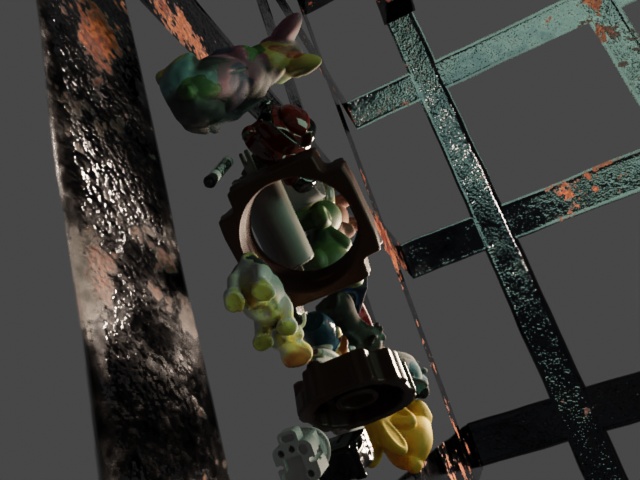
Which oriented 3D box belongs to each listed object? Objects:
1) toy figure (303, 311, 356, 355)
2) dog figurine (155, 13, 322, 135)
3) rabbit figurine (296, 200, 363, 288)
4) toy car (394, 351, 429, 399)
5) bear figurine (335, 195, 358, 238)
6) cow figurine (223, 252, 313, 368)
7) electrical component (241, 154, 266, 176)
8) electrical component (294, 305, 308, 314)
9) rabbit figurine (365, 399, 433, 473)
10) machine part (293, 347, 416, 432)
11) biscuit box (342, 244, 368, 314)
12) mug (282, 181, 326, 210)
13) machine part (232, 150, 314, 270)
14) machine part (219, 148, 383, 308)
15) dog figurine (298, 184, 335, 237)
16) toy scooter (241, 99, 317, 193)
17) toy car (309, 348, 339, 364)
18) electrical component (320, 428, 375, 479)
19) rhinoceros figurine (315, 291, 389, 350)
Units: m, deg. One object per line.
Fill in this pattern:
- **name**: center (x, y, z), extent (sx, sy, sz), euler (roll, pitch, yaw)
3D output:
- **toy figure**: center (0.013, 0.177, 0.928), extent (0.058, 0.064, 0.154), euler (-58, 142, -22)
- **dog figurine**: center (-0.112, -0.255, 0.809), extent (0.108, 0.219, 0.191), euler (63, 13, -5)
- **rabbit figurine**: center (-0.002, -0.003, 1.003), extent (0.159, 0.121, 0.170), euler (43, 38, -52)
- **toy car**: center (0.163, 0.288, 1.125), extent (0.161, 0.109, 0.103), euler (104, -3, -54)
- **bear figurine**: center (0.052, -0.038, 1.294), extent (0.196, 0.132, 0.120), euler (-96, 172, -69)
- **cow figurine**: center (-0.067, 0.099, 0.742), extent (0.167, 0.068, 0.098), euler (61, 9, -31)
- **electrical component**: center (-0.093, -0.118, 0.936), extent (0.078, 0.102, 0.045), euler (37, 19, -8)
- **electrical component**: center (-0.047, 0.101, 0.900), extent (0.094, 0.021, 0.063), euler (38, 32, -62)
- **rabbit figurine**: center (0.122, 0.355, 1.019), extent (0.173, 0.122, 0.162), euler (50, 27, -12)
- **machine part**: center (0.050, 0.218, 0.780), extent (0.179, 0.179, 0.056), euler (52, 18, -49)
- **biscuit box**: center (0.064, 0.074, 1.128), extent (0.203, 0.063, 0.059), euler (-77, 180, -66)
- **mug**: center (-0.061, -0.100, 0.992), extent (0.109, 0.107, 0.081), euler (55, 14, -15)
- **machine part**: center (-0.077, -0.033, 0.888), extent (0.243, 0.079, 0.079), euler (65, 13, -9)
- **machine part**: center (-0.026, -0.017, 0.787), extent (0.201, 0.201, 0.087), euler (63, 12, -16)
- **dog figurine**: center (-0.026, -0.047, 1.098), extent (0.172, 0.121, 0.190), euler (-2, 86, -41)
- **toy scooter**: center (-0.068, -0.166, 0.859), extent (0.135, 0.075, 0.184), euler (28, 39, -32)
- **toy car**: center (0.036, 0.247, 0.911), extent (0.201, 0.056, 0.073), euler (53, 20, -47)
- **electrical component**: center (0.040, 0.311, 0.786), extent (0.047, 0.075, 0.119), euler (69, 17, 3)
- **rhinoceros figurine**: center (0.066, 0.180, 1.024), extent (0.190, 0.112, 0.073), euler (56, 13, -11)
